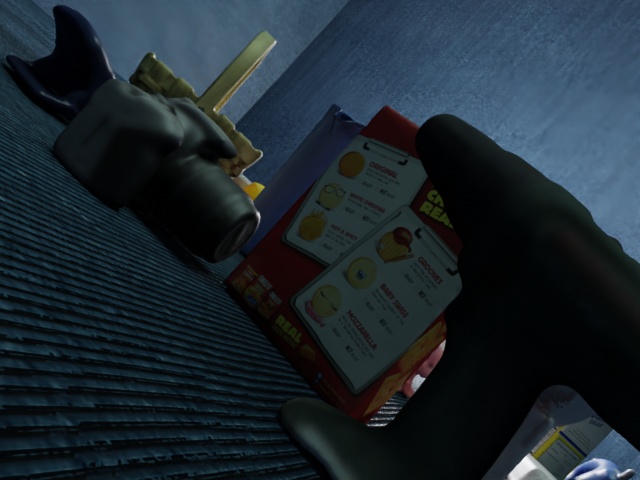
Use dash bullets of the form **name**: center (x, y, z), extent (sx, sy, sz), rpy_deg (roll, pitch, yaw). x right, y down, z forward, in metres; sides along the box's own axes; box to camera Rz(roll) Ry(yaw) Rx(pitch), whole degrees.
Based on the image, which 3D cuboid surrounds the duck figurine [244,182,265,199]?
- **duck figurine**: center (-0.121, -0.057, 0.921), extent (0.077, 0.086, 0.105), rpy_deg (43, 1, 43)

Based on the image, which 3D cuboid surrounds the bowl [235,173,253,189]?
- **bowl**: center (-0.144, -0.071, 1.045), extent (0.167, 0.074, 0.167), rpy_deg (43, 0, 0)

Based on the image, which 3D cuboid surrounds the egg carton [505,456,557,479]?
- **egg carton**: center (0.224, 0.278, 0.595), extent (0.107, 0.069, 0.150), rpy_deg (43, 0, 7)

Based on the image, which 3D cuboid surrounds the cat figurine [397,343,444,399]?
- **cat figurine**: center (0.142, 0.166, 0.842), extent (0.067, 0.117, 0.127), rpy_deg (42, 1, -44)

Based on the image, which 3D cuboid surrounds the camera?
- **camera**: center (-0.114, -0.055, 0.478), extent (0.136, 0.101, 0.143), rpy_deg (43, 0, 13)

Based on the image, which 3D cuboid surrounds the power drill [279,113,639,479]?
- **power drill**: center (0.082, 0.055, 0.324), extent (0.229, 0.208, 0.076), rpy_deg (43, 0, 29)

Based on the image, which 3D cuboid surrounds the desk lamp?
- **desk lamp**: center (0.173, 0.134, 0.479), extent (0.117, 0.213, 0.204), rpy_deg (43, 0, 15)

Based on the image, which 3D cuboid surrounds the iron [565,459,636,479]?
- **iron**: center (0.381, 0.371, 0.838), extent (0.118, 0.141, 0.259), rpy_deg (43, 0, 18)

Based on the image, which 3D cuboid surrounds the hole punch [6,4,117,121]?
- **hole punch**: center (-0.247, -0.172, 0.592), extent (0.108, 0.091, 0.101), rpy_deg (43, 0, 33)
